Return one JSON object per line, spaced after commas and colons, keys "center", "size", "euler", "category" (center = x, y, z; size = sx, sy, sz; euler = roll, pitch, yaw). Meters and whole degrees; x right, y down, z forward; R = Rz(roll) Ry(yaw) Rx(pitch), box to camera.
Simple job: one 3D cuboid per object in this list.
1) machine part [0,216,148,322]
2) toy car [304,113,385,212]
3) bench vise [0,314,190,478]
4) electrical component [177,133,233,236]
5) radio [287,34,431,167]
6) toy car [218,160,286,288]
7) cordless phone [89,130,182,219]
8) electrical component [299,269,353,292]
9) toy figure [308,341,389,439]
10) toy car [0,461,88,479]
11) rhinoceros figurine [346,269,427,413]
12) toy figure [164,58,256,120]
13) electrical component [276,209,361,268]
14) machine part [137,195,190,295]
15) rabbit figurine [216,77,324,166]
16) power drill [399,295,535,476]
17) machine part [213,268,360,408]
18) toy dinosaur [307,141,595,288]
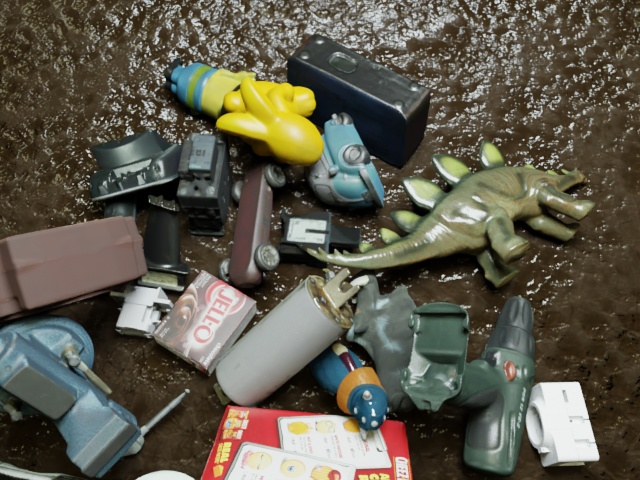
{"center": [-0.331, 0.038, 0.645], "size": [0.201, 0.201, 0.087], "euler": [-16, 93, -50], "category": "machine part"}
{"center": [0.027, -0.108, 0.806], "size": [0.103, 0.109, 0.162], "euler": [-26, 54, 5], "category": "toy car"}
{"center": [-0.301, 0.159, 0.628], "size": [0.241, 0.223, 0.129], "euler": [25, 77, 49], "category": "bench vise"}
{"center": [-0.163, -0.085, 0.769], "size": [0.058, 0.134, 0.115], "euler": [2, 61, -2], "category": "electrical component"}
{"center": [0.056, -0.221, 0.849], "size": [0.230, 0.131, 0.073], "euler": [30, 67, 16], "category": "radio"}
{"center": [-0.091, -0.024, 0.767], "size": [0.089, 0.053, 0.202], "euler": [-26, 47, 37], "category": "toy car"}
{"center": [-0.263, -0.052, 0.772], "size": [0.147, 0.088, 0.184], "euler": [-11, 69, 19], "category": "cordless phone"}
{"center": [-0.003, 0.083, 0.699], "size": [0.045, 0.102, 0.078], "euler": [35, 53, -22], "category": "electrical component"}
{"center": [0.036, 0.168, 0.635], "size": [0.058, 0.064, 0.155], "euler": [-32, 31, -16], "category": "toy figure"}
{"center": [-0.338, 0.294, 0.601], "size": [0.202, 0.056, 0.073], "euler": [8, 67, 6], "category": "toy car"}
{"center": [0.091, 0.125, 0.694], "size": [0.112, 0.073, 0.190], "euler": [-16, 63, 3], "category": "rhinoceros figurine"}
{"center": [-0.172, -0.236, 0.887], "size": [0.180, 0.082, 0.089], "euler": [21, 74, 6], "category": "toy figure"}
{"center": [-0.002, -0.002, 0.773], "size": [0.119, 0.047, 0.075], "euler": [2, 61, 0], "category": "electrical component"}
{"center": [-0.215, 0.008, 0.732], "size": [0.084, 0.138, 0.039], "euler": [7, 18, 8], "category": "machine part"}
{"center": [-0.060, -0.169, 0.769], "size": [0.122, 0.162, 0.173], "euler": [-53, 45, 14], "category": "rabbit figurine"}
{"center": [0.183, 0.142, 0.626], "size": [0.086, 0.207, 0.232], "euler": [-3, 62, 39], "category": "power drill"}
{"center": [-0.044, 0.123, 0.638], "size": [0.243, 0.079, 0.079], "euler": [-43, 64, 19], "category": "machine part"}
{"center": [0.214, -0.032, 0.759], "size": [0.471, 0.105, 0.199], "euler": [-23, 55, -26], "category": "toy dinosaur"}
